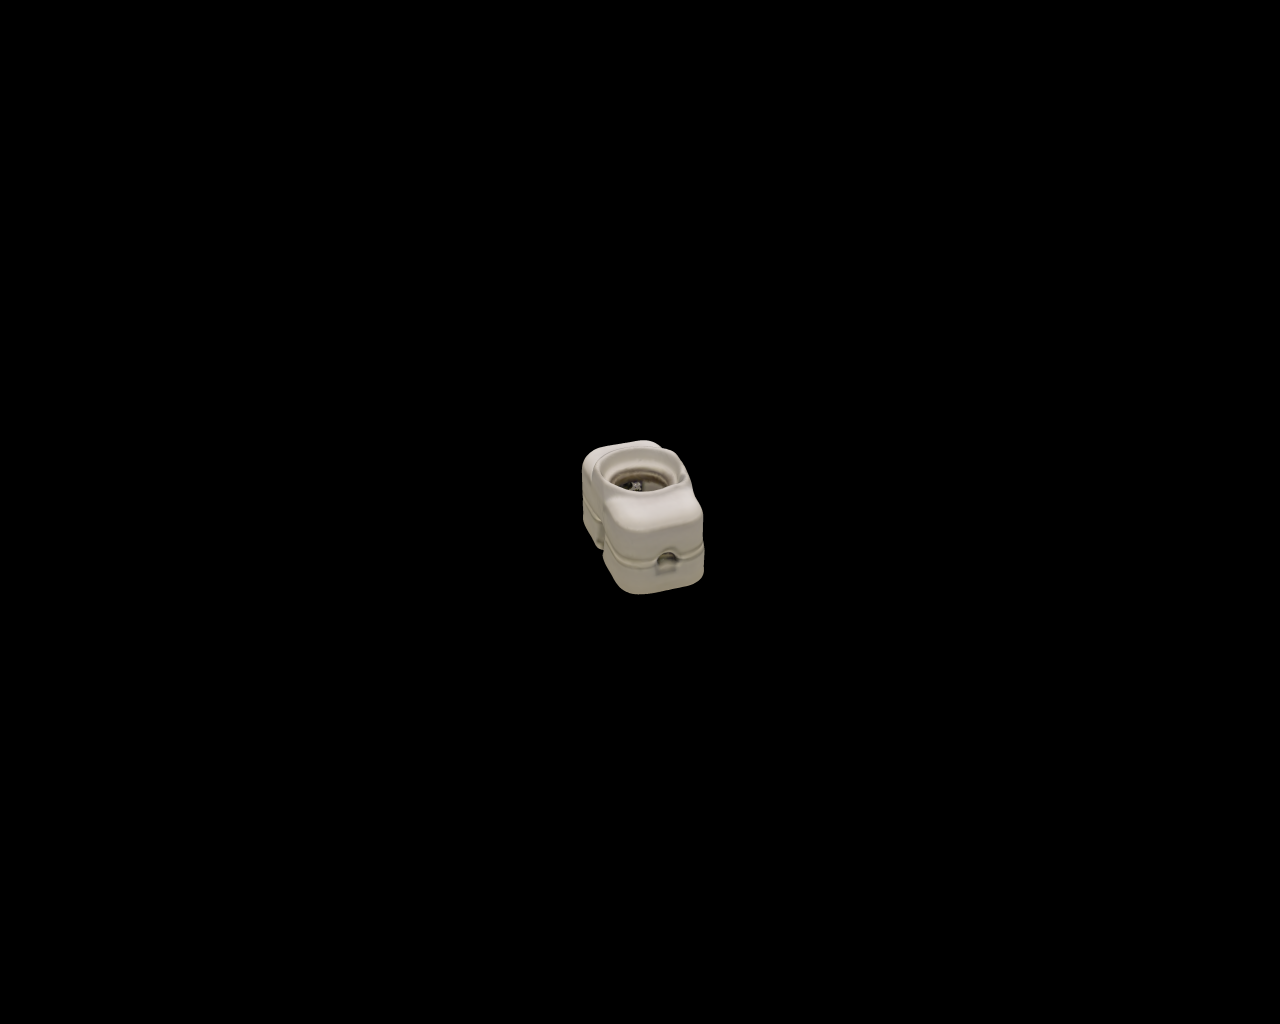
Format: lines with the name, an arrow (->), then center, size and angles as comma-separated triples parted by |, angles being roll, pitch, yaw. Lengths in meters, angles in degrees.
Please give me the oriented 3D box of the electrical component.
electrical component -> 0.001, -0.003, 0.650 | 0.054, 0.059, 0.095 | -10, 35, -15
